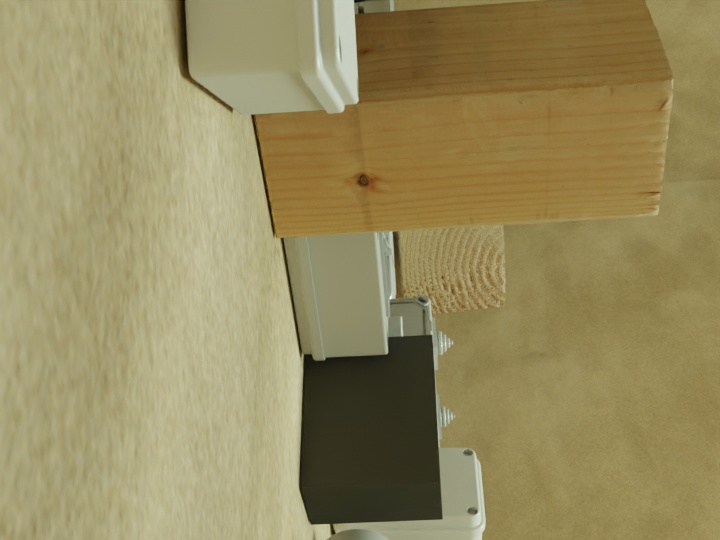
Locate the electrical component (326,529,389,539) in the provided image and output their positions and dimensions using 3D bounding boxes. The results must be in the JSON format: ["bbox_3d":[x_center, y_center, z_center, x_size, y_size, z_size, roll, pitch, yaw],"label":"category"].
[{"bbox_3d":[0.003,0.224,0.728,0.073,0.052,0.138,-87,173,-56],"label":"electrical component"}]

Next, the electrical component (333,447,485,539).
[{"bbox_3d":[0.037,0.181,0.826,0.078,0.113,0.057,-88,176,-54],"label":"electrical component"}]

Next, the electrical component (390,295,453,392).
[{"bbox_3d":[0.020,0.062,0.792,0.061,0.096,0.061,-90,175,-47],"label":"electrical component"}]

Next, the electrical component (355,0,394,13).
[{"bbox_3d":[0.001,-0.209,0.986,0.105,0.060,0.186,82,6,-52],"label":"electrical component"}]

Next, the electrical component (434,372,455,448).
[{"bbox_3d":[0.030,0.118,0.888,0.061,0.096,0.061,81,6,-53],"label":"electrical component"}]

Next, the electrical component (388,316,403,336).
[{"bbox_3d":[-0.002,0.042,0.733,0.048,0.062,0.048,-3,90,-86],"label":"electrical component"}]

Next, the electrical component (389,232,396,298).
[{"bbox_3d":[0.000,0.000,0.855,0.059,0.054,0.095,79,9,-63],"label":"electrical component"}]

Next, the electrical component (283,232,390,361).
[{"bbox_3d":[-0.012,-0.018,0.680,0.108,0.056,0.108,-88,174,-51],"label":"electrical component"}]

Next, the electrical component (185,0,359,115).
[{"bbox_3d":[-0.034,-0.122,0.431,0.109,0.056,0.108,-10,97,-86],"label":"electrical component"}]
